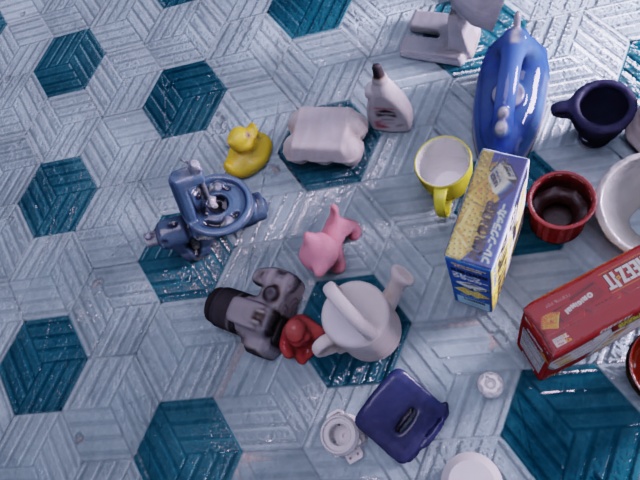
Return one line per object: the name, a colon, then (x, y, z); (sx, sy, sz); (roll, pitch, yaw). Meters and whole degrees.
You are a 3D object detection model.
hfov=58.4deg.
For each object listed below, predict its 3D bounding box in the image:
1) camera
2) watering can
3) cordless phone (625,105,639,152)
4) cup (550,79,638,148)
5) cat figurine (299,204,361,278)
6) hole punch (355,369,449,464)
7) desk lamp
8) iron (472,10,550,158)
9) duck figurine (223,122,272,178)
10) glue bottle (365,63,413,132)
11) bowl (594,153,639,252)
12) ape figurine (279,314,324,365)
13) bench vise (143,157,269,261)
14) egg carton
camera: (-0.115, 0.105, 0.929); (0.136, 0.101, 0.143); (16, 75, 22)
watering can: (0.058, 0.104, 0.826); (0.100, 0.194, 0.173); (27, 79, 24)
cordless phone: (0.517, -0.170, 0.798); (0.094, 0.185, 0.147); (-37, 64, 1)
cup: (0.416, -0.184, 0.884); (0.117, 0.095, 0.092); (3, 71, 18)
cat figurine: (0.008, 0.003, 0.922); (0.067, 0.118, 0.128); (16, 75, 22)
hole punch: (0.118, 0.248, 0.809); (0.100, 0.091, 0.109); (37, 84, 26)
desk lamp: (0.225, -0.393, 0.957); (0.202, 0.214, 0.118); (15, 75, 22)
iron: (0.298, -0.223, 0.909); (0.118, 0.142, 0.258); (7, 72, 19)
duck figurine: (-0.143, -0.170, 1.053); (0.077, 0.086, 0.104); (41, 85, 26)
glue bottle: (0.108, -0.239, 0.955); (0.078, 0.173, 0.037); (3, 71, 18)
bowl: (0.478, -0.039, 0.821); (0.167, 0.075, 0.167); (-6, 68, 15)
ape figurine: (-0.032, 0.148, 0.893); (0.077, 0.092, 0.076); (-11, 67, 13)
bench vise: (-0.206, -0.042, 0.947); (0.207, 0.220, 0.121); (-41, 64, -2)
egg carton: (0.010, -0.183, 1.021); (0.150, 0.069, 0.107); (4, 71, 18)
